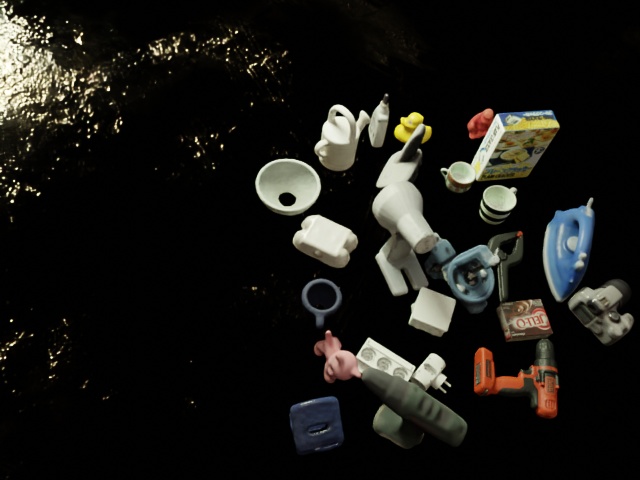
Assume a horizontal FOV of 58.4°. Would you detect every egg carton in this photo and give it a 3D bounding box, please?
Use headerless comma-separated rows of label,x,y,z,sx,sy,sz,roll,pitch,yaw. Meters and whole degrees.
egg carton,0.013,0.005,1.425,0.150,0.069,0.107,24,60,8

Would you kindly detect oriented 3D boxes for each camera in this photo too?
camera,0.710,0.160,1.397,0.137,0.101,0.143,-29,67,-21

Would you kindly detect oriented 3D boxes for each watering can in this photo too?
watering can,0.059,-0.286,1.529,0.100,0.194,0.173,28,61,10

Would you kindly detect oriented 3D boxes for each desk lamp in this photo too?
desk lamp,0.205,-0.006,1.370,0.118,0.213,0.203,-16,63,-15

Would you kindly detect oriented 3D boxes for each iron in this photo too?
iron,0.647,0.021,1.448,0.118,0.141,0.258,17,59,4

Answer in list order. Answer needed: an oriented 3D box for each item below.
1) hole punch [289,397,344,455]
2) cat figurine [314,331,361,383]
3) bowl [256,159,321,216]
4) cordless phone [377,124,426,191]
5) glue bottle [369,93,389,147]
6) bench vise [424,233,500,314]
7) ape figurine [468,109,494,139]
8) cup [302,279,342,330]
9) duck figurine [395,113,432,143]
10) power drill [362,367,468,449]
hole punch,-0.005,0.386,1.187,0.109,0.091,0.101,-9,61,-12
cat figurine,0.039,0.258,1.251,0.067,0.118,0.127,-18,63,-16
bowl,-0.083,-0.124,1.487,0.167,0.075,0.167,3,59,-5
cordless phone,0.222,-0.212,1.510,0.094,0.185,0.148,23,60,7
glue bottle,0.169,-0.339,1.585,0.037,0.173,0.078,-2,60,-7
bench vise,0.328,0.061,1.341,0.207,0.220,0.122,35,62,14
ape figurine,0.477,-0.345,1.672,0.077,0.092,0.076,23,60,7
cup,0.000,0.161,1.317,0.091,0.095,0.118,5,59,-3
duck figurine,0.272,-0.326,1.640,0.104,0.086,0.077,6,59,-3
power drill,0.173,0.351,1.160,0.229,0.208,0.076,26,60,9
